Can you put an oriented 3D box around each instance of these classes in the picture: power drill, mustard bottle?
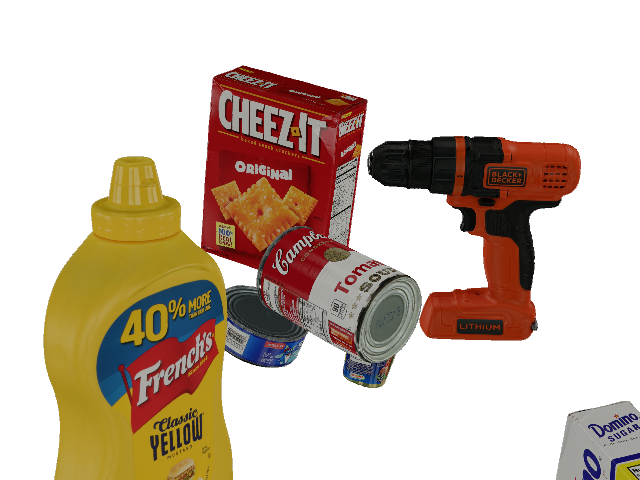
[{"bbox_3d":[0.131,-0.003,0.955,0.184,0.188,0.057,2,26,2],"label":"power drill"},{"bbox_3d":[-0.085,0.055,0.509,0.058,0.192,0.096,14,21,39],"label":"mustard bottle"}]

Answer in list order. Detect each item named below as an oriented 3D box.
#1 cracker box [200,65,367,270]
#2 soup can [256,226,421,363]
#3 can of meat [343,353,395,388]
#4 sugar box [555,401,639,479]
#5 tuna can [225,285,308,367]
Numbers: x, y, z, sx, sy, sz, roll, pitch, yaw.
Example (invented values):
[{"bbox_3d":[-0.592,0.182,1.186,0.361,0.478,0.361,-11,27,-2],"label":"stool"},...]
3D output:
[{"bbox_3d":[-0.046,-0.069,1.192,0.164,0.214,0.072,19,28,23],"label":"cracker box"},{"bbox_3d":[0.013,0.038,0.763,0.102,0.068,0.068,26,17,38],"label":"soup can"},{"bbox_3d":[0.064,0.113,1.259,0.057,0.084,0.102,14,26,11],"label":"can of meat"},{"bbox_3d":[0.172,0.164,0.502,0.048,0.093,0.176,-9,28,-21],"label":"sugar box"},{"bbox_3d":[-0.055,0.078,0.969,0.086,0.034,0.086,19,23,-9],"label":"tuna can"}]
